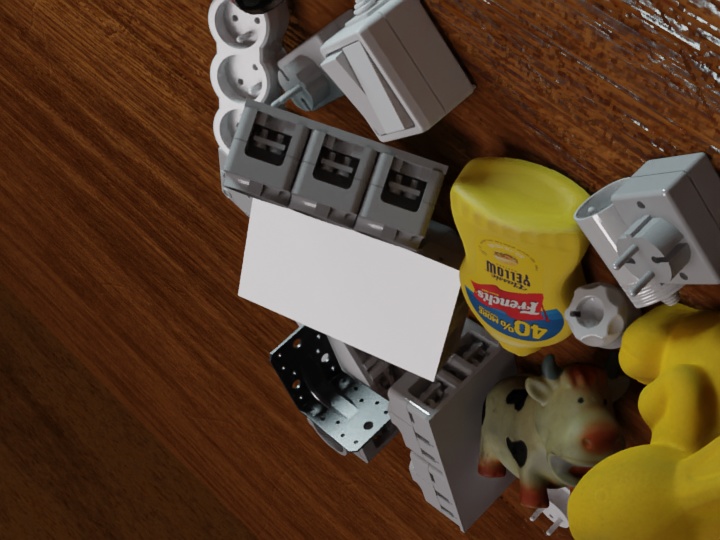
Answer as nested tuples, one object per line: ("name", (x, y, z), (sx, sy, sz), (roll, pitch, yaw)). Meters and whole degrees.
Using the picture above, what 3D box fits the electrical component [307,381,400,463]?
("electrical component", (-0.014, 0.153, 1.112), (0.089, 0.056, 0.050), (30, 152, 39))

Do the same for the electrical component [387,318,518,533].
("electrical component", (0.095, 0.143, 0.994), (0.060, 0.105, 0.186), (31, 153, 38))

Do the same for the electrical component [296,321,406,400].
("electrical component", (-0.010, 0.062, 1.118), (0.089, 0.062, 0.150), (16, 142, 54))

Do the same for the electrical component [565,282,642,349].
("electrical component", (0.171, 0.032, 0.731), (0.043, 0.043, 0.062), (29, -170, 40))

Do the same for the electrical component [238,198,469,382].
("electrical component", (0.000, 0.000, 0.893), (0.186, 0.060, 0.105), (23, 122, 17))

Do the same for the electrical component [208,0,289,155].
("electrical component", (-0.081, -0.162, 0.863), (0.052, 0.073, 0.138), (10, 118, 18))

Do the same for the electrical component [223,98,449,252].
("electrical component", (-0.019, -0.067, 0.794), (0.150, 0.061, 0.089), (19, 179, -1))

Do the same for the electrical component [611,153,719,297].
("electrical component", (0.172, -0.017, 0.610), (0.065, 0.077, 0.047), (55, 158, -16))

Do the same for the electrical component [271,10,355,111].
("electrical component", (-0.035, -0.143, 0.796), (0.047, 0.076, 0.083), (53, 159, -12))

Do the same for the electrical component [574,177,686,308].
("electrical component", (0.173, -0.012, 0.664), (0.081, 0.043, 0.043), (53, 158, -12))

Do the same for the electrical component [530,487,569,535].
("electrical component", (0.185, 0.206, 0.970), (0.138, 0.074, 0.052), (39, 157, 23))

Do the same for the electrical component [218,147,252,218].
("electrical component", (-0.092, -0.084, 1.045), (0.100, 0.048, 0.099), (42, 158, 15))

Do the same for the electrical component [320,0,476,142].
("electrical component", (0.018, -0.139, 0.721), (0.096, 0.061, 0.062), (55, 158, -16))
